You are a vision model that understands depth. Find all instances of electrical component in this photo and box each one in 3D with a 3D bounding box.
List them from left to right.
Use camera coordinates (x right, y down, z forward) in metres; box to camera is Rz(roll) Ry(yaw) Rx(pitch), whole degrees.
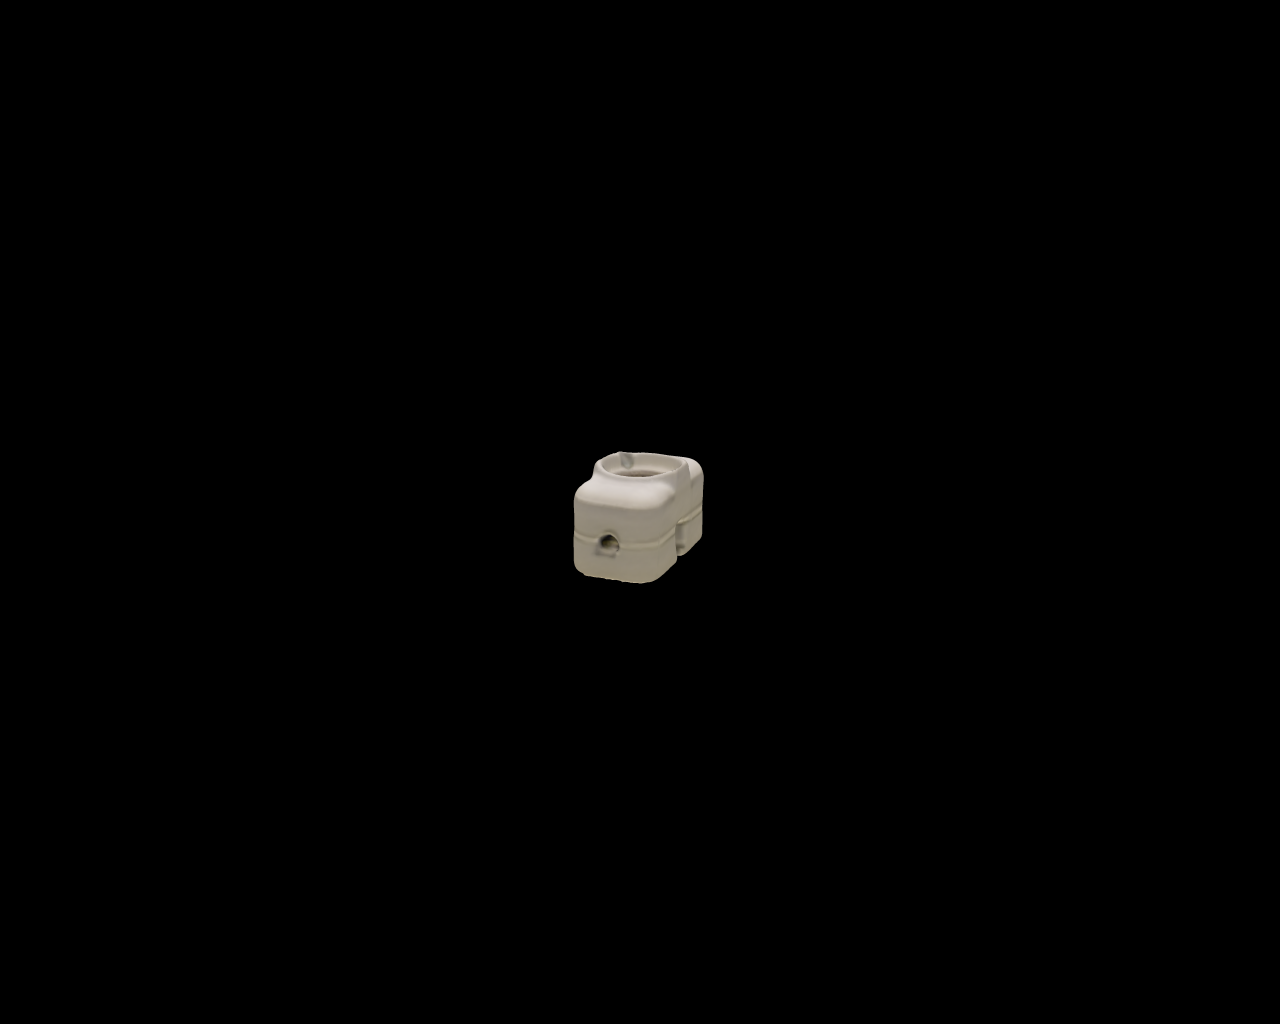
[{"bbox_3d":[0.001,-0.003,0.650,0.054,0.059,0.095,8,20,22],"label":"electrical component"}]
